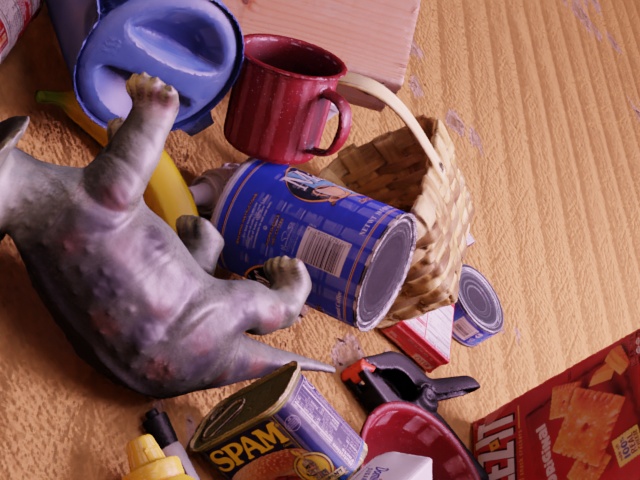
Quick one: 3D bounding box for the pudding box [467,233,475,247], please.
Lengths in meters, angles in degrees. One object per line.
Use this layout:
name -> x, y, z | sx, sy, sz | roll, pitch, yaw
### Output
pudding box -> 0.113, -0.015, 1.157 | 0.090, 0.039, 0.113 | 58, 31, 6

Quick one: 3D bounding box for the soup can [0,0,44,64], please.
soup can -> -0.255, -0.165, 0.792 | 0.068, 0.069, 0.102 | 40, 36, -22

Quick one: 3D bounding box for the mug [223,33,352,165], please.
mug -> -0.023, -0.109, 0.868 | 0.117, 0.082, 0.093 | 30, 30, 26

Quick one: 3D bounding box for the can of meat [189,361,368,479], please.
can of meat -> -0.029, 0.148, 0.769 | 0.084, 0.102, 0.057 | 49, 33, -14

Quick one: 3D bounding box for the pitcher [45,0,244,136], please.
pitcher -> -0.160, -0.201, 0.870 | 0.144, 0.149, 0.243 | 0, 44, -33

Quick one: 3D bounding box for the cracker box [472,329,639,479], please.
cracker box -> 0.233, 0.195, 0.957 | 0.072, 0.214, 0.164 | 37, 36, -22

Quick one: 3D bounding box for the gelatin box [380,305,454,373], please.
gelatin box -> 0.098, 0.077, 1.061 | 0.073, 0.030, 0.089 | 42, 35, -21

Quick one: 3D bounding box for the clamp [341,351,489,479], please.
clamp -> 0.094, 0.145, 0.987 | 0.171, 0.039, 0.120 | 39, 31, -22

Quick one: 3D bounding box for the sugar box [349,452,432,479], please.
sugar box -> 0.044, 0.246, 0.744 | 0.093, 0.048, 0.176 | -23, 111, -58

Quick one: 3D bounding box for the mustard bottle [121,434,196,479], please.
mustard bottle -> -0.082, 0.215, 0.678 | 0.096, 0.058, 0.192 | -6, 66, -47

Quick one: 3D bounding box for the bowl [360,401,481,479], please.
bowl -> 0.071, 0.217, 0.875 | 0.162, 0.055, 0.162 | 32, 39, -31

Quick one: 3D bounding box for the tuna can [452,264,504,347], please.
tuna can -> 0.158, 0.069, 1.142 | 0.086, 0.034, 0.086 | 33, 39, -31

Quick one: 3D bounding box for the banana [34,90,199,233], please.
banana -> -0.147, -0.051, 0.862 | 0.198, 0.037, 0.069 | 50, 54, -4

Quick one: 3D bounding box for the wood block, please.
wood block -> -0.022, -0.198, 0.994 | 0.206, 0.090, 0.091 | 15, 78, -7

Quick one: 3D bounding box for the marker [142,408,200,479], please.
marker -> -0.090, 0.172, 0.742 | 0.020, 0.020, 0.121 | -15, 73, -56

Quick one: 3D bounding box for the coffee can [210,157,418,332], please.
coffee can -> -0.006, 0.001, 0.871 | 0.140, 0.103, 0.102 | 23, 25, 21
